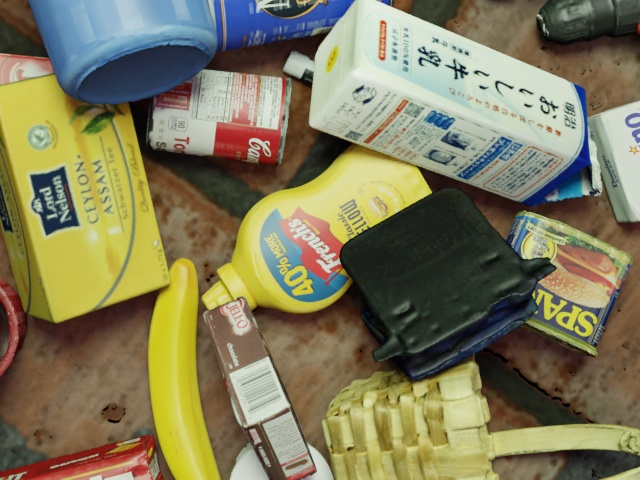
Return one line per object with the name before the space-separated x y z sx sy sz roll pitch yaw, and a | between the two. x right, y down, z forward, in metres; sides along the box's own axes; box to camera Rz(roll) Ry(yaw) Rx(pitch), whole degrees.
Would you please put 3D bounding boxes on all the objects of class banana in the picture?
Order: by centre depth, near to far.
banana | -0.101 0.115 0.813 0.070 0.037 0.198 -16 84 36

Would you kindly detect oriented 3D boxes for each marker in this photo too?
marker | 0.029 -0.116 0.843 0.121 0.020 0.020 25 88 -6

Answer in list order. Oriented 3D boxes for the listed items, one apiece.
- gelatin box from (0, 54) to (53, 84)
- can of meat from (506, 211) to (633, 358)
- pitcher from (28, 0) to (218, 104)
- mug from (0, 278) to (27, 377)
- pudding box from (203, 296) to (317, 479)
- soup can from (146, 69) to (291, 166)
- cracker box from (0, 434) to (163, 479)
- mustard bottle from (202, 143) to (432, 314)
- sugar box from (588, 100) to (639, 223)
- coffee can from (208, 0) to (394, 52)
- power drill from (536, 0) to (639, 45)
gelatin box | -0.226 -0.095 0.810 0.073 0.030 0.089 4 91 -8
can of meat | 0.186 0.034 0.845 0.102 0.057 0.084 25 86 -6
pitcher | -0.144 -0.223 0.704 0.145 0.149 0.243 -17 80 -10
mug | -0.266 0.075 0.783 0.093 0.081 0.117 20 88 -6
pudding box | -0.044 0.110 0.778 0.039 0.113 0.090 -22 136 -3
soup can | -0.076 -0.096 0.808 0.102 0.068 0.068 7 90 -6
cracker box | -0.181 0.273 0.800 0.164 0.072 0.214 -14 91 -6
mustard bottle | -0.005 0.001 0.822 0.191 0.058 0.096 -32 101 -5
sugar box | 0.313 -0.084 0.861 0.176 0.048 0.093 -20 92 -7
coffee can | -0.027 -0.199 0.789 0.140 0.103 0.103 -12 92 -11
power drill | 0.279 -0.137 0.815 0.184 0.057 0.188 -17 64 -2
